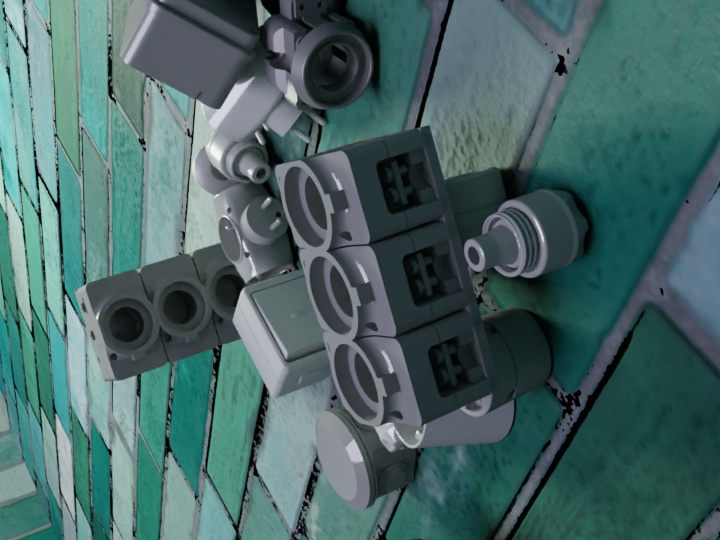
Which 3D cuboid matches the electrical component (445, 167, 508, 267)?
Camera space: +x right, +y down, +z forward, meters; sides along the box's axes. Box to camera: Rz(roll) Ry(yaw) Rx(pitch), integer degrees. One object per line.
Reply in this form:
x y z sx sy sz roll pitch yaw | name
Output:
0.044 -0.015 0.651 0.138 0.052 0.073 -6 101 63 | electrical component

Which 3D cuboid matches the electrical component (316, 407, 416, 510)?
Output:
0.003 0.140 0.829 0.080 0.051 0.080 41 141 46 | electrical component

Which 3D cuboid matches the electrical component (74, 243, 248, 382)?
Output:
-0.170 0.036 0.980 0.062 0.150 0.089 -15 93 65 | electrical component

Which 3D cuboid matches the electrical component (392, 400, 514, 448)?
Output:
0.051 0.069 0.705 0.099 0.064 0.099 173 90 -73 | electrical component

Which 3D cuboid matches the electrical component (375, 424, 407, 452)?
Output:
0.025 0.094 0.767 0.062 0.043 0.043 62 152 22 | electrical component

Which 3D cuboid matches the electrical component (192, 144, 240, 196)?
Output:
-0.126 -0.088 0.939 0.062 0.048 0.048 -169 63 -70 | electrical component

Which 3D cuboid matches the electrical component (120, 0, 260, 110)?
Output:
-0.114 -0.169 0.735 0.057 0.078 0.113 -55 23 23 | electrical component

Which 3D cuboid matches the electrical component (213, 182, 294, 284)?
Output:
-0.083 -0.037 0.888 0.079 0.044 0.077 -37 74 60 | electrical component

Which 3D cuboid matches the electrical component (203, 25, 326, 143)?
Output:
-0.062 -0.123 0.777 0.079 0.043 0.077 37 124 -11 | electrical component

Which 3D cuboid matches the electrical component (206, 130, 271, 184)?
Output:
-0.095 -0.092 0.877 0.062 0.043 0.043 42 142 42 | electrical component

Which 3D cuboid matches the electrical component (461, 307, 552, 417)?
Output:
0.079 0.052 0.632 0.055 0.047 0.055 42 141 45 | electrical component

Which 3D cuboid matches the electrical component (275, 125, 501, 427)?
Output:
0.010 0.005 0.596 0.089 0.062 0.150 -1 107 62 | electrical component

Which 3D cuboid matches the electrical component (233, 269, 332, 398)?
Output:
-0.059 0.043 0.874 0.096 0.062 0.061 59 151 23 | electrical component

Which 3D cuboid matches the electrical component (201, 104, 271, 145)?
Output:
-0.090 -0.135 0.838 0.079 0.044 0.077 62 152 18 | electrical component

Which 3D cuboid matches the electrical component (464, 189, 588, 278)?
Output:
0.084 -0.016 0.561 0.043 0.062 0.043 41 141 45 | electrical component

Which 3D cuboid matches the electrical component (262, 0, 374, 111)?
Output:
-0.027 -0.138 0.702 0.057 0.058 0.078 42 141 49 | electrical component
